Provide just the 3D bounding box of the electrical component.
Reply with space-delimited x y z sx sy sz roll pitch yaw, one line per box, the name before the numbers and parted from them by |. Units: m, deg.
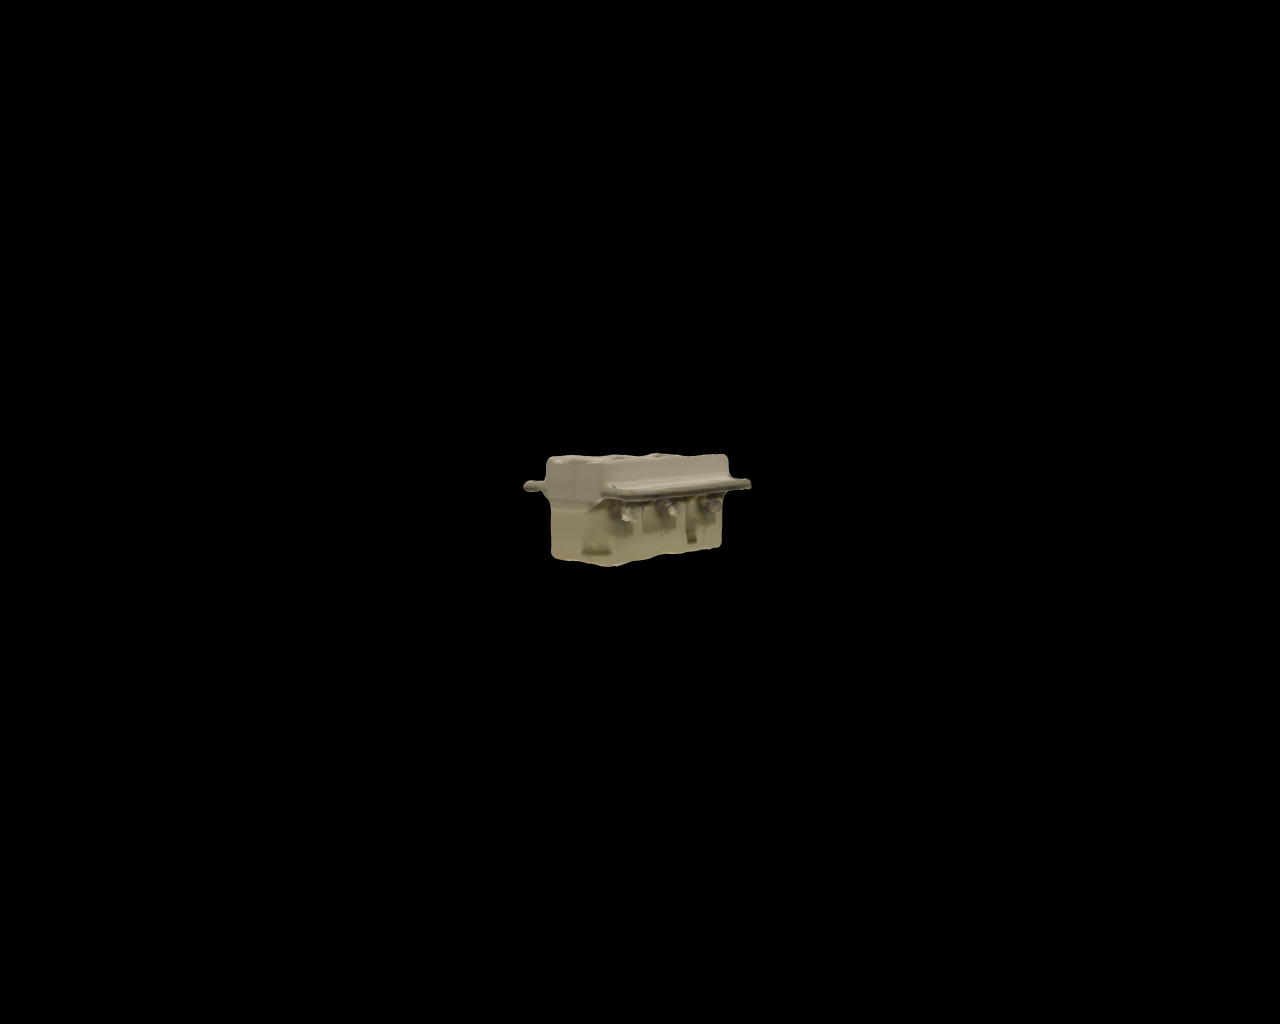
electrical component | 0.001 -0.003 0.650 0.079 0.063 0.121 4 6 39
